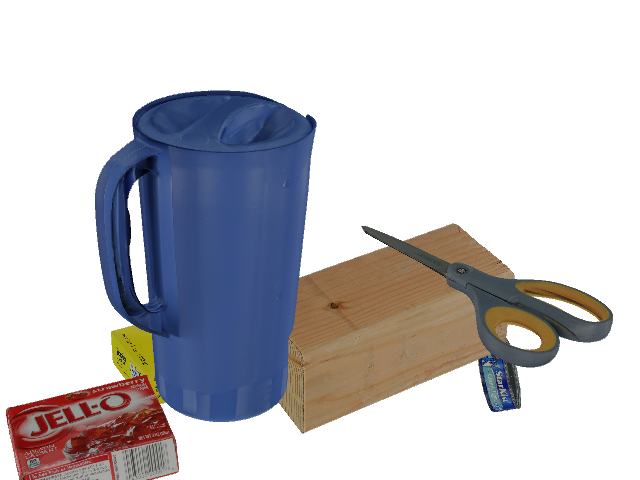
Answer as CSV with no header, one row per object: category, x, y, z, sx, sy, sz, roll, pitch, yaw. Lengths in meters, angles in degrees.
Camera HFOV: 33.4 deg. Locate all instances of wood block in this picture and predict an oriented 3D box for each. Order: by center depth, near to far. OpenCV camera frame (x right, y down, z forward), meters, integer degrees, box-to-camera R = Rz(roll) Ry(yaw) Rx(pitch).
wood block,0.053,0.070,0.912,0.205,0.090,0.091,-18,40,-24

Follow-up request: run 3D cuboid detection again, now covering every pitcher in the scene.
pitcher,-0.083,0.017,0.817,0.149,0.243,0.145,3,25,0

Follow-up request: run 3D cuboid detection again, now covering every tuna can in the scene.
tuna can,0.213,0.160,1.271,0.034,0.086,0.086,-12,-3,16

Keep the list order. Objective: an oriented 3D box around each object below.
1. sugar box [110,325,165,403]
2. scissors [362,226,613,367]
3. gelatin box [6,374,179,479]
sugar box,-0.110,0.105,1.068,0.176,0.048,0.093,-16,33,-27
scissors,0.094,0.036,0.722,0.202,0.016,0.096,17,35,27
gelatin box,-0.136,0.117,0.630,0.089,0.030,0.073,-11,26,-18
